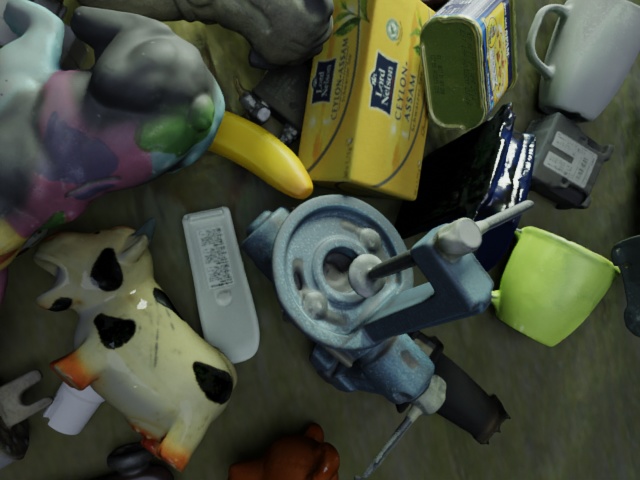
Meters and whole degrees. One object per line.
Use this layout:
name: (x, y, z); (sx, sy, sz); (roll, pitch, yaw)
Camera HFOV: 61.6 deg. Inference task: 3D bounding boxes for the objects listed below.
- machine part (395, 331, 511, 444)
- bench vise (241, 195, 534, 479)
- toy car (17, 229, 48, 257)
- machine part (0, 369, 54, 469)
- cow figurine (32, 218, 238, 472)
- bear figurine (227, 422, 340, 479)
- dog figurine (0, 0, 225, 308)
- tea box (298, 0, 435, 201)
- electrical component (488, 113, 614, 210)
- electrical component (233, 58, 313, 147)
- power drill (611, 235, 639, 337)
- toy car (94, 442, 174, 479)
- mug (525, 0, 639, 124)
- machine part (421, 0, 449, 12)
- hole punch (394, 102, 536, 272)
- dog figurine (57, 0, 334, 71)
machine part: (0.119, 0.145, 0.525); (0.139, 0.039, 0.084); (33, 76, -9)
bench vise: (0.045, 0.050, 0.399); (0.129, 0.240, 0.223); (-33, 89, -32)
toy car: (-0.294, -0.073, 0.419); (0.073, 0.056, 0.201); (-34, 98, -10)
machine part: (-0.322, 0.175, 0.406); (0.243, 0.079, 0.079); (-29, 97, -12)
cow figurine: (-0.145, 0.070, 0.426); (0.195, 0.085, 0.127); (48, 57, -11)
bear figurine: (-0.063, 0.245, 0.445); (0.132, 0.120, 0.195); (17, 85, -9)
dog figurine: (-0.180, -0.038, 0.355); (0.192, 0.108, 0.219); (12, 67, 10)
tea box: (0.045, -0.125, 0.469); (0.098, 0.068, 0.169); (7, 91, -47)
electrical component: (0.223, -0.087, 0.539); (0.119, 0.048, 0.075); (30, 84, -13)
electrical component: (-0.030, -0.135, 0.482); (0.078, 0.045, 0.102); (44, 82, -8)
power drill: (0.338, -0.007, 0.515); (0.207, 0.086, 0.231); (-34, 110, -52)
toy car: (-0.220, 0.236, 0.442); (0.202, 0.053, 0.089); (-13, 86, -14)
mug: (0.253, -0.176, 0.528); (0.109, 0.081, 0.107); (16, 96, -17)
machine part: (0.068, -0.292, 0.497); (0.179, 0.056, 0.179); (0, 90, -13)
hole punch: (0.143, -0.034, 0.476); (0.092, 0.116, 0.142); (39, 56, -14)
dog figurine: (-0.104, -0.188, 0.415); (0.172, 0.121, 0.190); (-37, 96, 15)
